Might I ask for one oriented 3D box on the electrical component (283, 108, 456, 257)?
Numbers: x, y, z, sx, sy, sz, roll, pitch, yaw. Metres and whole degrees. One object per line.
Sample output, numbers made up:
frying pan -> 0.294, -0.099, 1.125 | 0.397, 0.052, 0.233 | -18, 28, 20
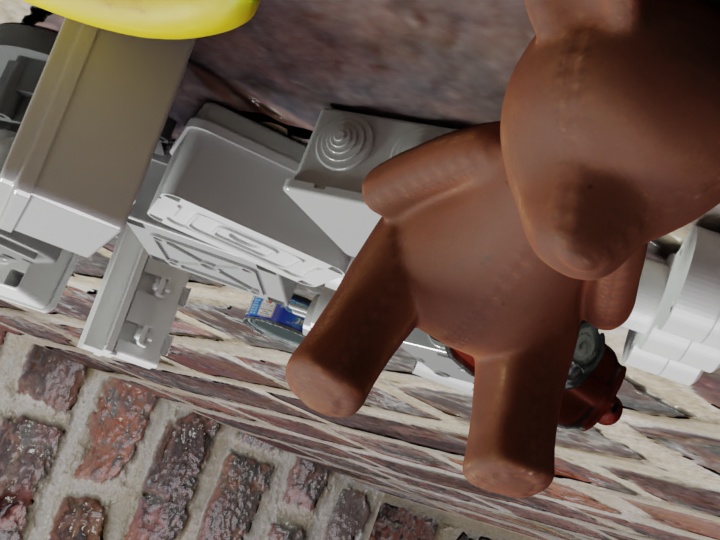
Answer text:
electrical component -> 0.023, -0.036, 0.536 | 0.100, 0.048, 0.099 | 13, 165, 26

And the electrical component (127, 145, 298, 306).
electrical component -> -0.091, -0.027, 0.718 | 0.109, 0.056, 0.108 | 19, 166, 5

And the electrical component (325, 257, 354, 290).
electrical component -> 0.000, 0.000, 0.701 | 0.074, 0.052, 0.138 | 21, 166, 0

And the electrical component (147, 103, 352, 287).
electrical component -> -0.056, -0.041, 0.615 | 0.113, 0.057, 0.078 | 24, 166, -14

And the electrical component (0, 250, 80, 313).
electrical component -> -0.274, -0.035, 0.844 | 0.109, 0.108, 0.056 | 15, 163, 20

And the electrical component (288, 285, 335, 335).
electrical component -> -0.024, 0.043, 0.899 | 0.074, 0.052, 0.138 | 18, 166, 11

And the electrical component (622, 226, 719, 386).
electrical component -> 0.151, 0.016, 0.544 | 0.074, 0.052, 0.138 | 19, 166, 7

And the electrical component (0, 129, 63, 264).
electrical component -> -0.195, -0.041, 0.606 | 0.054, 0.059, 0.095 | 28, 165, -31

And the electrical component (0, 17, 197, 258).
electrical component -> -0.126, -0.069, 0.503 | 0.056, 0.108, 0.109 | 22, 166, -18

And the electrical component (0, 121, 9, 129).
electrical component -> -0.272, -0.100, 0.693 | 0.095, 0.059, 0.053 | 17, 166, 14

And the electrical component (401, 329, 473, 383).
electrical component -> 0.082, 0.052, 0.791 | 0.100, 0.048, 0.100 | 12, 164, 33

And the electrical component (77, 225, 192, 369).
electrical component -> -0.169, 0.013, 0.847 | 0.063, 0.121, 0.079 | 22, 166, -17

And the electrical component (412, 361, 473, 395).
electrical component -> 0.089, 0.080, 0.898 | 0.081, 0.043, 0.043 | 20, 166, 1
